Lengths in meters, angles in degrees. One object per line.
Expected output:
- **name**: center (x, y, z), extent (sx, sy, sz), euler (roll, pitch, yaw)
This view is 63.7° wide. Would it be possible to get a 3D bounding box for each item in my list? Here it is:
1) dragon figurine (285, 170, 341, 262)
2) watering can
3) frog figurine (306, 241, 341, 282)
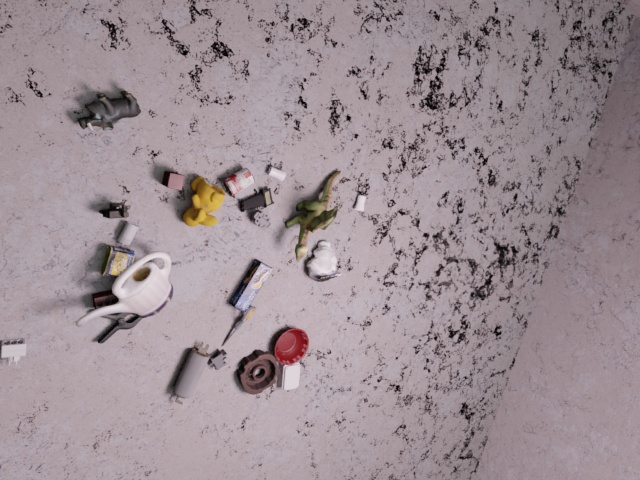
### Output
- **dragon figurine**: center (0.006, -0.101, 2.002), extent (0.121, 0.244, 0.412), euler (37, 83, -29)
- **watering can**: center (-0.620, 0.187, 1.708), extent (0.352, 0.105, 0.219), euler (-47, 146, -20)
- **frog figurine**: center (0.006, 0.090, 2.144), extent (0.138, 0.120, 0.161), euler (-12, 72, -20)
